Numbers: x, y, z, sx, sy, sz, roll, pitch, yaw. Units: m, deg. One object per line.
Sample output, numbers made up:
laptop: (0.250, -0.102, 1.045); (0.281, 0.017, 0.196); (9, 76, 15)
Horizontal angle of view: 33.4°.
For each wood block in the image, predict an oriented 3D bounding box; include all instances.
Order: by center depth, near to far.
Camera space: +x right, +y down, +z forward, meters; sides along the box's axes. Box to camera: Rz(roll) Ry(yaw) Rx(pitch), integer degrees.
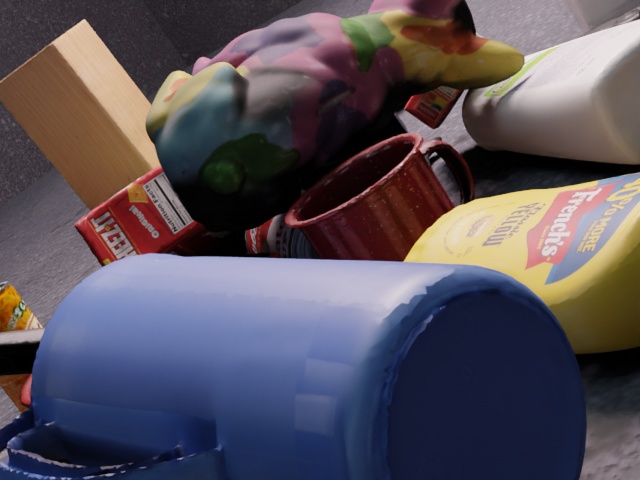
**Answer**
wood block: (-0.220, -0.107, 1.085); (0.091, 0.206, 0.090); (-31, 17, 23)

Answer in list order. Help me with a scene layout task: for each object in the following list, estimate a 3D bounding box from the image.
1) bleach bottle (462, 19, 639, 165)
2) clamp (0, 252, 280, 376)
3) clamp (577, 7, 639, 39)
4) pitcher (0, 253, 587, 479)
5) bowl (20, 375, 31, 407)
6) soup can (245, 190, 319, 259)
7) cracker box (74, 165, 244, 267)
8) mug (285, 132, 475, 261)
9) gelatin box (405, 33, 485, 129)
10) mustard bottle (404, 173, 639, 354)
bleach bottle: (0.163, -0.098, 0.700); (0.102, 0.068, 0.251); (-35, 13, -8)
clamp: (-0.109, 0.062, 0.637); (0.165, 0.036, 0.209); (29, 49, 29)
clamp: (0.228, -0.142, 0.747); (0.172, 0.039, 0.120); (-29, 10, 29)
pitcher: (-0.024, 0.071, 0.435); (0.243, 0.144, 0.149); (-5, 55, 55)
bowl: (-0.126, 0.083, 0.745); (0.162, 0.055, 0.162); (-31, 15, 9)
soup can: (-0.005, 0.001, 0.725); (0.068, 0.068, 0.102); (-37, 16, -13)
cracker box: (-0.092, -0.037, 0.940); (0.213, 0.072, 0.164); (-35, -6, -2)
mug: (0.048, -0.010, 0.625); (0.117, 0.081, 0.093); (-42, 17, -28)
gelatin box: (0.096, -0.119, 0.795); (0.073, 0.030, 0.089); (-56, -3, 9)
mustard bottle: (0.118, 0.009, 0.465); (0.096, 0.058, 0.192); (-41, 17, -29)
